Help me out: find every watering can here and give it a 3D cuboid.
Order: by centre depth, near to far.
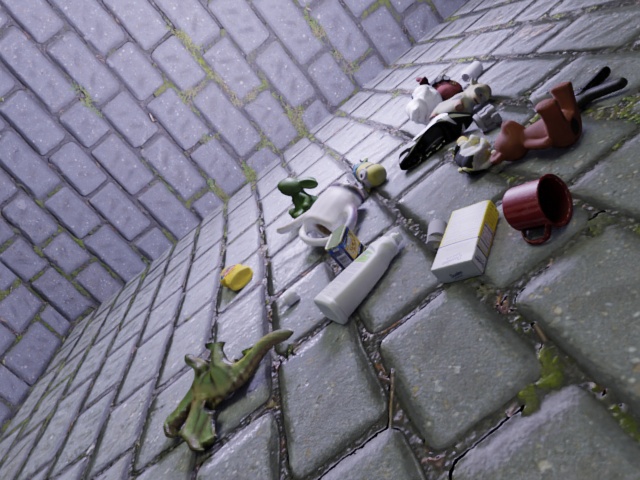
[{"bbox_3d":[0.005,-0.080,1.585,0.348,0.102,0.227,10,58,54],"label":"watering can"}]

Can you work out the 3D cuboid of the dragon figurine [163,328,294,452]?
[{"bbox_3d":[-0.222,0.348,1.146,0.405,0.121,0.249,-29,38,35],"label":"dragon figurine"}]

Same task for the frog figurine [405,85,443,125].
[{"bbox_3d":[0.353,-0.456,1.744,0.122,0.136,0.161,-2,12,19],"label":"frog figurine"}]
